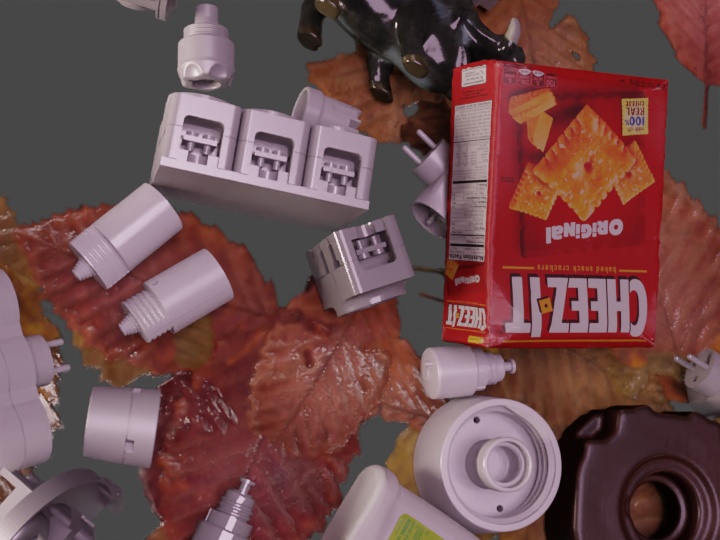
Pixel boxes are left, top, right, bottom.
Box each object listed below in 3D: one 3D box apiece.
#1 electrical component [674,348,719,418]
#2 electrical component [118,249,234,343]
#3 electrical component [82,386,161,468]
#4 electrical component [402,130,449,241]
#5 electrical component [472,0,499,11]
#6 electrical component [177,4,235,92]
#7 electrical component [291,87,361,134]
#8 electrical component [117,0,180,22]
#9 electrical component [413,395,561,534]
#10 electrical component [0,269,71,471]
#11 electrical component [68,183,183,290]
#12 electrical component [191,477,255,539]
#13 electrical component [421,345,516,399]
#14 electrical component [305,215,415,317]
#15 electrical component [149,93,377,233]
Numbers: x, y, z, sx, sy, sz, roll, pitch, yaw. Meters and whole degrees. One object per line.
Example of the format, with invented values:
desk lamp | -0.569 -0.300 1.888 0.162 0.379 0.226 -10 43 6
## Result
electrical component | 0.294 0.090 0.880 0.079 0.077 0.043 31 74 -10
electrical component | -0.137 0.023 0.780 0.081 0.043 0.043 -32 91 -19
electrical component | -0.167 0.108 0.751 0.047 0.055 0.055 8 78 -11
electrical component | 0.068 -0.078 0.859 0.079 0.043 0.077 44 72 -6
electrical component | 0.114 -0.270 0.869 0.057 0.113 0.078 32 73 -6
electrical component | -0.117 -0.170 0.819 0.043 0.043 0.062 2 79 -16
electrical component | -0.027 -0.117 0.840 0.046 0.040 0.040 17 76 -19
electrical component | -0.155 -0.230 0.800 0.051 0.080 0.080 15 77 -9
electrical component | 0.101 0.148 0.821 0.108 0.060 0.108 3 80 -16
electrical component | -0.235 0.066 0.739 0.074 0.052 0.138 -12 84 -40
electrical component | -0.173 -0.021 0.776 0.081 0.043 0.043 -42 94 -19
electrical component | -0.096 0.186 0.766 0.040 0.040 0.078 27 74 -11
electrical component | 0.084 0.078 0.838 0.078 0.040 0.040 -3 82 -18
electrical component | 0.000 0.000 0.800 0.050 0.089 0.055 -18 86 -19
electrical component | -0.073 -0.080 0.792 0.150 0.089 0.061 11 78 -15
